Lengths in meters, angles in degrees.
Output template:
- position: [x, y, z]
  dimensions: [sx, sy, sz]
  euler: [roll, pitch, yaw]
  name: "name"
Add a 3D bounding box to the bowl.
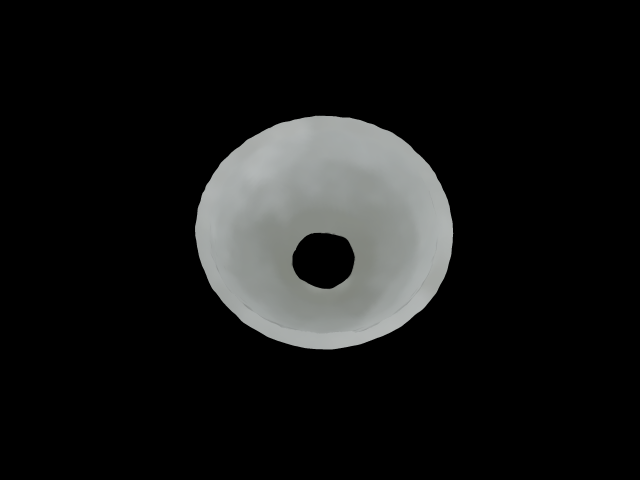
- position: [0.004, 0.001, 0.400]
  dimensions: [0.167, 0.075, 0.167]
  euler: [0, 66, 0]
  name: "bowl"
